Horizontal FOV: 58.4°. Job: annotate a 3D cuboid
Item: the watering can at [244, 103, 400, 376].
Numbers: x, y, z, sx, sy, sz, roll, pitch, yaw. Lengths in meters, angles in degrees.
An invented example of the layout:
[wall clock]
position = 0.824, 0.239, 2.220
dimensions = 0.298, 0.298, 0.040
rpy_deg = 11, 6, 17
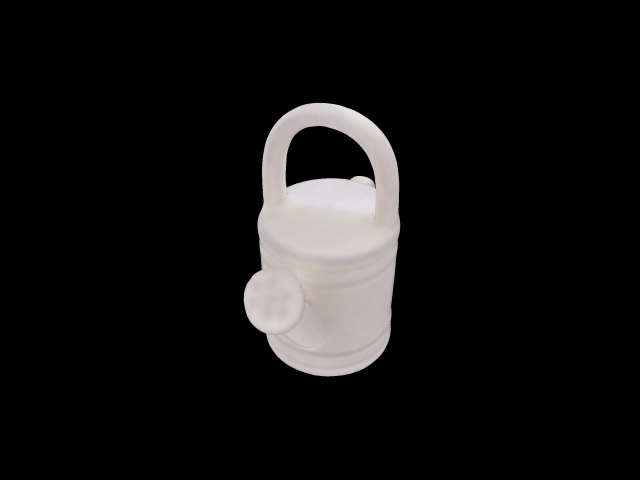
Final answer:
[watering can]
position = 0.006, 0.002, 0.399
dimensions = 0.101, 0.194, 0.173
rpy_deg = 0, 38, 0
